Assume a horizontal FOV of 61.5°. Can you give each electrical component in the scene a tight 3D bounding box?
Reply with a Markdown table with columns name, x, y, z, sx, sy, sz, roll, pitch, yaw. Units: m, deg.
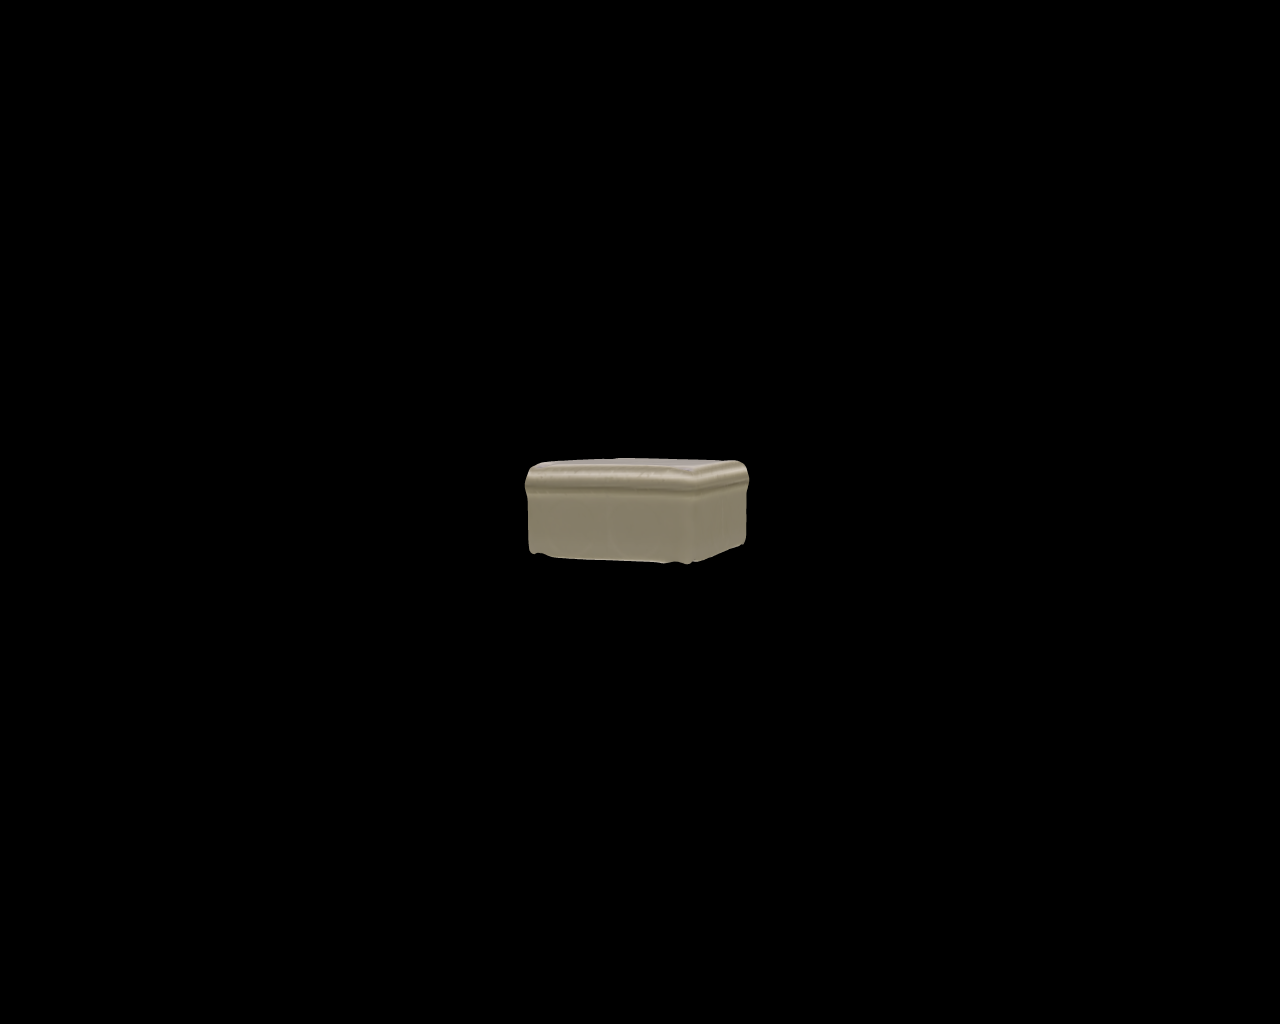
| name | x | y | z | sx | sy | sz | roll | pitch | yaw |
| --- | --- | --- | --- | --- | --- | --- | --- | --- | --- |
| electrical component | 0.001 | -0.003 | 0.650 | 0.109 | 0.056 | 0.109 | 2 | 5 | 24 |
